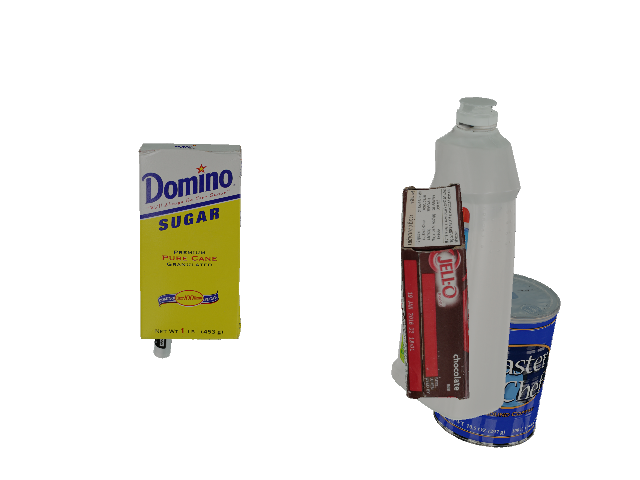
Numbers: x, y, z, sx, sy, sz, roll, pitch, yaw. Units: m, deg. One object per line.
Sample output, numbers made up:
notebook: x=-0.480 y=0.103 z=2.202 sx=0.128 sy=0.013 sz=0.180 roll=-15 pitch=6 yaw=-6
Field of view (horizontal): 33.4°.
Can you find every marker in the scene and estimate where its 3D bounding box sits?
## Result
marker: x=-0.168 y=0.079 z=1.167 sx=0.020 sy=0.121 sz=0.020 roll=8 pitch=36 yaw=-6

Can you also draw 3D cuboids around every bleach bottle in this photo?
bleach bottle: x=0.110 y=0.010 z=0.848 sx=0.068 sy=0.251 sz=0.103 roll=-10 pitch=24 yaw=-28

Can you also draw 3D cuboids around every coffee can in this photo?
coffee can: x=0.170 y=0.114 z=1.037 sx=0.103 sy=0.140 sz=0.103 roll=5 pitch=23 yaw=-2

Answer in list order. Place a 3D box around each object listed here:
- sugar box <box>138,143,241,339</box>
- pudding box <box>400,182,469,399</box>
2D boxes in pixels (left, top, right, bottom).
sugar box: x=-0.118 y=0.001 z=0.975 sx=0.093 sy=0.176 sz=0.048 roll=0 pitch=14 yaw=-4
pudding box: x=0.066 y=0.026 z=0.611 sx=0.039 sy=0.090 sz=0.113 roll=-2 pitch=20 yaw=4
